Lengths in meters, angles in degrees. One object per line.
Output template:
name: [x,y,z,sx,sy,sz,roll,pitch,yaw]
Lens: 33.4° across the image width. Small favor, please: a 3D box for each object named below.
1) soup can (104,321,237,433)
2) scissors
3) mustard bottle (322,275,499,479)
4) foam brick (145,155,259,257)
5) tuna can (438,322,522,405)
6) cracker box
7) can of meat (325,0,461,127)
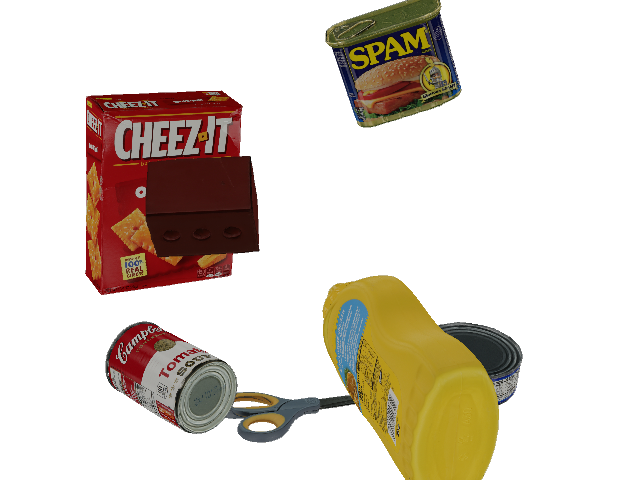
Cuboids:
soup can: [-0.130,0.118,0.925,0.102,0.068,0.068,21,14,41]
scissors: [-0.015,0.194,1.190,0.201,0.016,0.096,3,23,-12]
mustard bottle: [0.046,0.077,0.694,0.058,0.096,0.192,-9,27,-18]
foam brick: [-0.085,-0.024,0.775,0.078,0.051,0.053,-4,-34,1]
tuna can: [0.125,0.105,0.903,0.086,0.034,0.086,3,26,-2]
cracker box: [-0.178,-0.055,1.204,0.163,0.214,0.072,-7,26,-28]
can of meat: [0.065,-0.154,0.925,0.102,0.084,0.057,-16,27,9]
